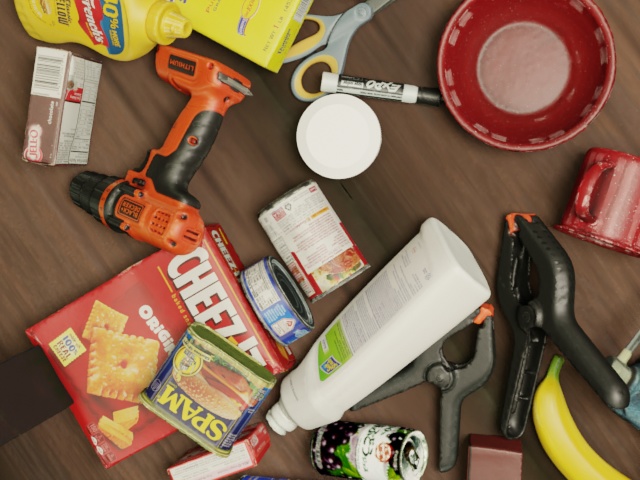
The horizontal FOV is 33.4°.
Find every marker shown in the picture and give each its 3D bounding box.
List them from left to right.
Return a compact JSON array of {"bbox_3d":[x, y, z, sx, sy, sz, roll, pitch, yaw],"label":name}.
[{"bbox_3d":[0.061,-0.144,1.027,0.121,0.020,0.020,8,95,0],"label":"marker"}]

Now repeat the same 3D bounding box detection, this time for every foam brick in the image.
[{"bbox_3d":[0.167,0.231,1.027,0.051,0.053,0.078,3,95,9],"label":"foam brick"}]

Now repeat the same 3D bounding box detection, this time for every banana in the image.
[{"bbox_3d":[0.262,0.207,1.017,0.070,0.037,0.198,-38,87,10],"label":"banana"}]

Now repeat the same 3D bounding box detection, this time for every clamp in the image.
[{"bbox_3d":[0.107,0.130,1.038,0.120,0.039,0.171,24,100,2],"label":"clamp"},{"bbox_3d":[0.210,0.073,0.975,0.036,0.165,0.210,2,77,-29],"label":"clamp"}]

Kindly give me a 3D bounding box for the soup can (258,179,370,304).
[{"bbox_3d":[-0.007,0.001,1.032,0.068,0.068,0.102,-33,88,10],"label":"soup can"}]

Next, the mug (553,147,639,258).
[{"bbox_3d":[0.263,-0.037,0.965,0.093,0.117,0.081,21,92,41],"label":"mug"}]

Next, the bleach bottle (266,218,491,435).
[{"bbox_3d":[0.044,0.096,1.025,0.251,0.102,0.068,-42,119,16],"label":"bleach bottle"}]

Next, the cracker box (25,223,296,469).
[{"bbox_3d":[-0.158,0.105,1.062,0.214,0.072,0.164,-30,89,9],"label":"cracker box"}]

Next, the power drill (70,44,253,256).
[{"bbox_3d":[-0.156,-0.091,1.037,0.185,0.057,0.187,22,91,38],"label":"power drill"}]

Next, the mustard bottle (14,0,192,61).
[{"bbox_3d":[-0.205,-0.223,1.023,0.192,0.058,0.096,18,127,24],"label":"mustard bottle"}]

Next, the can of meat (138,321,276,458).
[{"bbox_3d":[-0.102,0.137,0.993,0.102,0.057,0.084,35,96,1],"label":"can of meat"}]

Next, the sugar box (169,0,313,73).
[{"bbox_3d":[-0.099,-0.243,1.033,0.176,0.048,0.093,29,98,12],"label":"sugar box"}]

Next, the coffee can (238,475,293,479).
[{"bbox_3d":[-0.011,0.283,1.025,0.140,0.102,0.103,1,94,18],"label":"coffee can"}]

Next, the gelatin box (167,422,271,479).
[{"bbox_3d":[-0.098,0.215,1.059,0.089,0.073,0.030,-23,90,10],"label":"gelatin box"}]

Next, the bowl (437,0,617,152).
[{"bbox_3d":[0.191,-0.162,0.994,0.162,0.055,0.162,1,94,9],"label":"bowl"}]

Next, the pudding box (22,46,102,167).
[{"bbox_3d":[-0.254,-0.129,1.053,0.039,0.090,0.113,12,95,7],"label":"pudding box"}]

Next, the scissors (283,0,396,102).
[{"bbox_3d":[0.040,-0.199,1.037,0.202,0.016,0.096,-16,93,11],"label":"scissors"}]

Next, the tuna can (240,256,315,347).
[{"bbox_3d":[-0.041,0.058,1.033,0.034,0.086,0.086,-32,88,8],"label":"tuna can"}]
